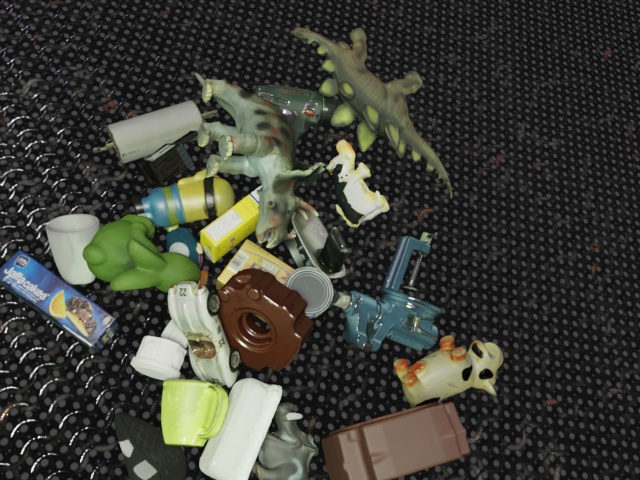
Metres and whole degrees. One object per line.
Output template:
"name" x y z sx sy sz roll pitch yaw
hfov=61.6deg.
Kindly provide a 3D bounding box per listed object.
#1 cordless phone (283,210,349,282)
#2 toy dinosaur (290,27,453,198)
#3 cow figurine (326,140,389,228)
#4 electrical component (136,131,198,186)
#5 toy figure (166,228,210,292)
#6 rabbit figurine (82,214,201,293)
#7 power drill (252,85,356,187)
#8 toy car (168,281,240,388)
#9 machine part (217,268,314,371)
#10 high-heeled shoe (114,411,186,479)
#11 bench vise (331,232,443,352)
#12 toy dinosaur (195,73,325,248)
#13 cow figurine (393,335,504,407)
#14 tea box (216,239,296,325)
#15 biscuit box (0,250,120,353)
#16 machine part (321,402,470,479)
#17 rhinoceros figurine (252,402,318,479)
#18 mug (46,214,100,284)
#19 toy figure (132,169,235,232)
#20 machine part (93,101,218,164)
"cordless phone" -0.002 -0.004 0.957 0.089 0.184 0.146 -23 76 -15
"toy dinosaur" 0.124 -0.275 1.118 0.471 0.105 0.198 36 60 -12
"cow figurine" 0.059 -0.112 1.074 0.098 0.068 0.167 -32 78 12
"electrical component" -0.269 -0.151 0.988 0.119 0.075 0.047 -43 123 -29
"toy figure" -0.233 0.055 0.953 0.058 0.064 0.154 1 61 -51
"rabbit figurine" -0.280 0.031 0.874 0.170 0.159 0.121 18 90 6
"power drill" -0.033 -0.218 1.091 0.232 0.086 0.207 13 71 -17
"toy car" -0.186 0.153 0.864 0.074 0.201 0.056 -1 31 24
"machine part" -0.101 0.137 0.889 0.179 0.179 0.056 34 34 2
"high-heeled shoe" -0.265 0.394 0.822 0.249 0.086 0.145 39 97 24
"bench vise" 0.136 0.090 0.974 0.223 0.129 0.240 23 83 -11
"toy dinosaur" -0.110 -0.183 0.957 0.192 0.131 0.405 6 48 -28
"cow figurine" 0.240 0.240 0.959 0.195 0.086 0.127 -24 115 -8
"tea box" -0.090 0.088 0.964 0.170 0.068 0.098 35 66 1
"biscuit box" -0.432 0.102 0.887 0.203 0.062 0.059 34 65 2
"machine part" 0.112 0.320 0.844 0.201 0.201 0.087 -11 69 -16
"rhinoceros figurine" -0.051 0.360 0.861 0.112 0.073 0.190 -10 72 -16
"mug" -0.413 0.015 0.911 0.081 0.110 0.107 -5 113 -20
"toy figure" -0.246 -0.064 0.981 0.180 0.082 0.089 -15 53 -20
"machine part" -0.311 -0.207 1.029 0.243 0.079 0.079 -24 76 -19
